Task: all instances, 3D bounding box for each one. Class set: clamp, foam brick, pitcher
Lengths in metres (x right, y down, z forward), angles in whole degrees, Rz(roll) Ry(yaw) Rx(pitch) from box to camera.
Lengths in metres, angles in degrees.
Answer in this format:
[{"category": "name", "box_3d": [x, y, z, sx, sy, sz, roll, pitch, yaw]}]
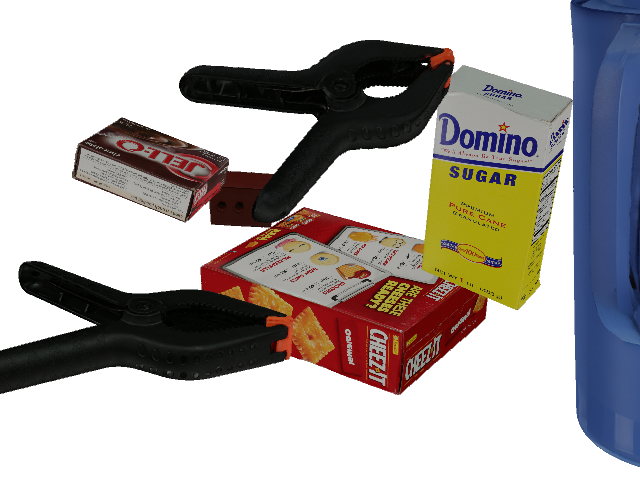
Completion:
[{"category": "clamp", "box_3d": [-0.125, 0.056, 0.726, 0.210, 0.036, 0.164, 0, 24, -9]}, {"category": "foam brick", "box_3d": [-0.097, -0.052, 1.326, 0.078, 0.053, 0.051, 3, 28, 5]}, {"category": "pitcher", "box_3d": [0.184, -0.005, 0.540, 0.149, 0.243, 0.145, -4, 18, -6]}, {"category": "clamp", "box_3d": [0.010, -0.073, 0.650, 0.171, 0.120, 0.039, -14, -26, -11]}]

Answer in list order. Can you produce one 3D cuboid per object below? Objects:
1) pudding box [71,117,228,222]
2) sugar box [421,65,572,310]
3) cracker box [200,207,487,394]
[{"category": "pudding box", "box_3d": [-0.148, -0.064, 0.943, 0.113, 0.039, 0.090, 19, 24, 7]}, {"category": "sugar box", "box_3d": [0.132, -0.038, 0.825, 0.093, 0.176, 0.048, 23, 44, 27]}, {"category": "cracker box", "box_3d": [0.023, 0.049, 0.975, 0.214, 0.072, 0.163, 17, 30, 31]}]
